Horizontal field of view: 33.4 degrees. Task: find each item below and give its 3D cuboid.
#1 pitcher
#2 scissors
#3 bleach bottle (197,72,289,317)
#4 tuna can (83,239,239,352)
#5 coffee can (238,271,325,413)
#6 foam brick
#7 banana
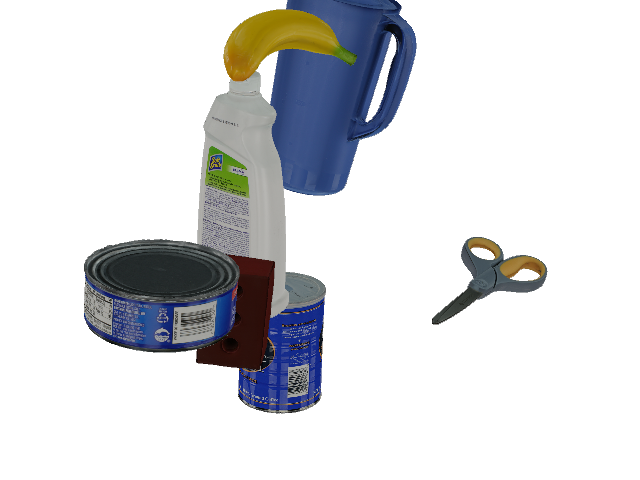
[{"bbox_3d":[0.012,-0.177,1.259,0.145,0.243,0.149,8,23,-12],"label":"pitcher"},{"bbox_3d":[0.143,0.035,1.029,0.201,0.016,0.096,-12,38,-43],"label":"scissors"},{"bbox_3d":[-0.077,-0.049,1.105,0.103,0.251,0.068,16,25,25],"label":"bleach bottle"},{"bbox_3d":[-0.089,0.030,0.596,0.086,0.034,0.086,5,20,-2],"label":"tuna can"},{"bbox_3d":[-0.047,0.120,1.273,0.103,0.140,0.103,2,19,-1],"label":"coffee can"},{"bbox_3d":[-0.067,0.055,0.846,0.053,0.078,0.051,6,13,3],"label":"foam brick"},{"bbox_3d":[-0.037,-0.183,0.981,0.070,0.037,0.197,39,32,20],"label":"banana"}]
